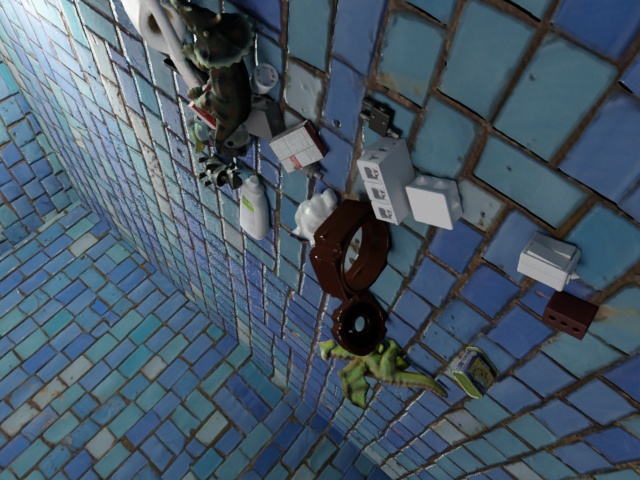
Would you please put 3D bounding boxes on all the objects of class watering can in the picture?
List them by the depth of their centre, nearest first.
[{"bbox_3d":[-0.361,-0.484,1.172,0.227,0.104,0.342,57,172,20],"label":"watering can"}]

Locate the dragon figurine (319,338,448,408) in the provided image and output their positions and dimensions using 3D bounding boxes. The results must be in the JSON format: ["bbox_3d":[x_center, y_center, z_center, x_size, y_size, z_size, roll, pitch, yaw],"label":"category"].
[{"bbox_3d":[0.169,0.421,1.596,0.414,0.246,0.119,35,147,25],"label":"dragon figurine"}]

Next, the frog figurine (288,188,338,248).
[{"bbox_3d":[0.004,-0.067,1.323,0.139,0.123,0.157,37,117,35],"label":"frog figurine"}]
